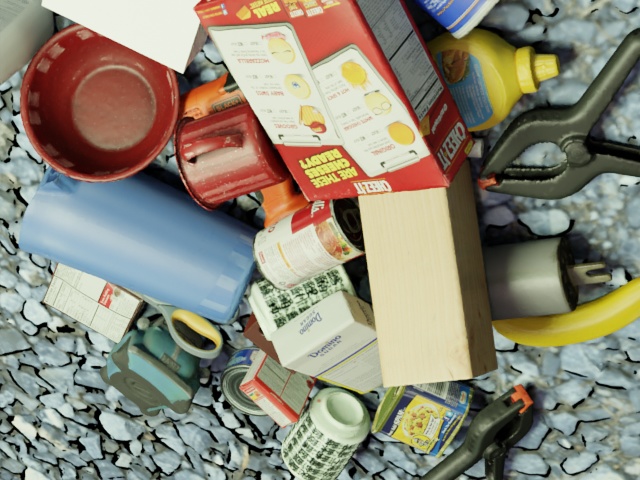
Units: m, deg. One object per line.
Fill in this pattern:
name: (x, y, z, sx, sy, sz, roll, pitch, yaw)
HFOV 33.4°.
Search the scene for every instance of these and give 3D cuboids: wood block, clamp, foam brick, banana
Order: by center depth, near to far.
clamp: (0.238, -0.098, 0.977, 0.210, 0.036, 0.164, -13, 119, 27)
wood block: (0.103, 0.029, 1.018, 0.091, 0.090, 0.206, -10, 85, 25)
banana: (0.258, 0.076, 1.095, 0.198, 0.037, 0.069, -8, 121, 25)
clamp: (0.181, 0.233, 1.206, 0.039, 0.120, 0.172, 50, 137, 38)
foam brick: (-0.038, 0.101, 1.209, 0.078, 0.051, 0.053, 39, 127, -10)

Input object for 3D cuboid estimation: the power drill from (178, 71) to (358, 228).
power drill: (-0.029, -0.096, 1.063, 0.185, 0.057, 0.187, -16, 116, 28)

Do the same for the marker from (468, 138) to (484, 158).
marker: (0.098, -0.093, 1.041, 0.121, 0.020, 0.020, 4, 126, 16)

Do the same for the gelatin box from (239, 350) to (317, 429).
gelatin box: (-0.045, 0.160, 1.230, 0.073, 0.089, 0.030, 45, 128, -15)

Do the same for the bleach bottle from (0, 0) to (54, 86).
bleach bottle: (-0.349, -0.165, 0.999, 0.102, 0.250, 0.068, 14, 128, 9)

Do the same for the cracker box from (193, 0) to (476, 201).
cracker box: (0.014, -0.140, 0.912, 0.164, 0.072, 0.213, -4, 129, 43)

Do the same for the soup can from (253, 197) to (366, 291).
soup can: (-0.007, 0.001, 1.043, 0.102, 0.068, 0.068, -27, 112, 29)

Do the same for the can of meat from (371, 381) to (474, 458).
can of meat: (0.117, 0.193, 1.217, 0.084, 0.057, 0.102, 24, 129, -1)

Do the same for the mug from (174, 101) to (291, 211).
mug: (-0.083, -0.083, 0.986, 0.082, 0.117, 0.093, -16, 82, 22)

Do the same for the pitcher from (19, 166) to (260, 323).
pitcher: (-0.187, -0.002, 1.151, 0.243, 0.149, 0.145, 24, 114, -2)

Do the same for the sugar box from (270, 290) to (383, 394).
sugar box: (0.034, 0.110, 1.120, 0.093, 0.048, 0.176, -34, 147, 16)

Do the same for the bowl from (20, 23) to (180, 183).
bowl: (-0.214, -0.136, 1.070, 0.162, 0.055, 0.162, 0, 88, 5)

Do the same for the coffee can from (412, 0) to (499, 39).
coffee can: (0.092, -0.249, 0.877, 0.140, 0.102, 0.103, 37, 128, -8)

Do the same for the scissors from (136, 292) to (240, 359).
scissors: (-0.175, 0.056, 1.228, 0.202, 0.096, 0.016, 41, 147, 17)

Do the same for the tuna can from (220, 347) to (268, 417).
tuna can: (-0.077, 0.172, 1.285, 0.086, 0.033, 0.086, 10, 127, 13)

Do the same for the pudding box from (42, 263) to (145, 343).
pudding box: (-0.265, 0.063, 1.270, 0.113, 0.039, 0.090, 31, 129, -1)

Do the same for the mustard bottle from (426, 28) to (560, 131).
mustard bottle: (0.121, -0.143, 0.972, 0.192, 0.058, 0.096, -7, 122, 24)
